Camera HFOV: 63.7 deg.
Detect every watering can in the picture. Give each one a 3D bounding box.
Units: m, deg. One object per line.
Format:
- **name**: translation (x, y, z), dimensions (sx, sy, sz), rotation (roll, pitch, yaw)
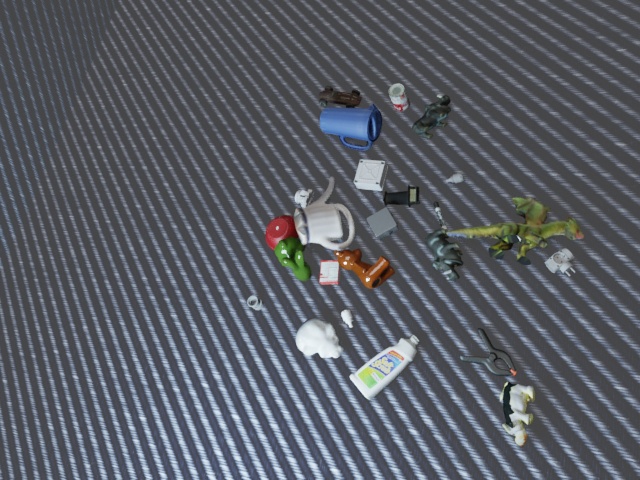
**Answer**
- **watering can**: translation (0.006, -0.100, 1.988), dimensions (0.225, 0.101, 0.355), rotation (-7, 55, -13)

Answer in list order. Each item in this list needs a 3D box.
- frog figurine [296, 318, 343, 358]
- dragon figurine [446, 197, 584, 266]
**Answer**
- **frog figurine**: translation (-0.002, 0.352, 1.789), dimensions (0.138, 0.120, 0.162), rotation (-34, 45, -17)
- **dragon figurine**: translation (0.656, -0.053, 1.721), dimensions (0.412, 0.119, 0.248), rotation (17, 51, 26)
